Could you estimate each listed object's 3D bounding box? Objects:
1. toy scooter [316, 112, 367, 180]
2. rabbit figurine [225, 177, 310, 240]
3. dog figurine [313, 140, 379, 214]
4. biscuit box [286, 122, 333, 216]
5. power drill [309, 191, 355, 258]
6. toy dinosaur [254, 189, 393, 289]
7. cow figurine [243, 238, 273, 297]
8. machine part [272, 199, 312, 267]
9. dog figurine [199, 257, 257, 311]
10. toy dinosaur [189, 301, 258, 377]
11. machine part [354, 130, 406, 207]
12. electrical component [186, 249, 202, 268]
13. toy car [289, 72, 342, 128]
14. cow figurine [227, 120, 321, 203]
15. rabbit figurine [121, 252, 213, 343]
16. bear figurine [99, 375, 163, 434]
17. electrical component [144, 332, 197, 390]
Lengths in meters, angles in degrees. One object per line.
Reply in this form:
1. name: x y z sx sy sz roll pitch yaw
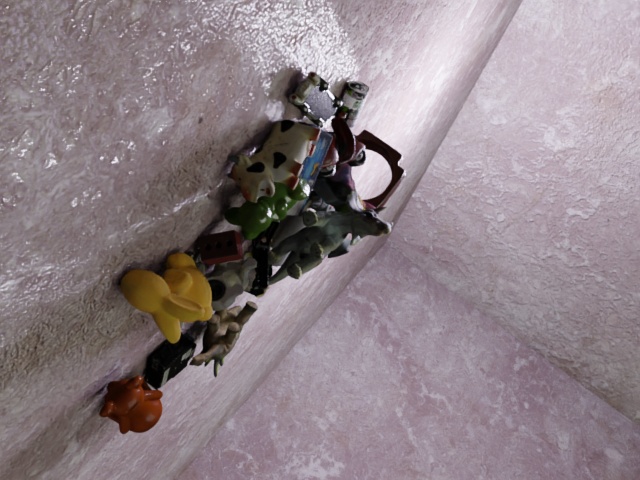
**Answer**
1. toy scooter: 0.030 -0.223 1.255 0.184 0.075 0.135 -24 112 -33
2. rabbit figurine: -0.126 -0.072 1.086 0.159 0.121 0.170 -35 -165 33
3. dog figurine: 0.064 -0.140 1.371 0.191 0.219 0.108 -58 171 24
4. biscuit box: -0.045 -0.154 1.181 0.059 0.063 0.202 1 120 -45
5. power drill: 0.024 -0.054 1.574 0.086 0.207 0.232 -23 -173 20
6. toy dinosaur: -0.004 0.003 1.310 0.192 0.131 0.405 -19 171 -45
7. cow figurine: -0.156 0.070 1.415 0.068 0.098 0.167 -22 148 -57
8. machine part: -0.096 -0.015 1.456 0.243 0.079 0.079 -57 168 21
9. dog figurine: -0.223 0.115 1.230 0.172 0.121 0.190 -46 168 -27
10. toy dinosaur: -0.260 0.243 1.457 0.198 0.105 0.471 -61 178 16
11. machine part: 0.118 -0.184 1.489 0.201 0.201 0.087 -53 170 -4
12. electrical component: -0.276 0.060 1.104 0.094 0.021 0.063 -56 168 17
13. toy car: -0.009 -0.280 1.079 0.073 0.056 0.201 -49 168 8
14. cow figurine: -0.092 -0.152 1.018 0.085 0.127 0.195 107 8 -60
15. rabbit figurine: -0.281 0.106 0.965 0.122 0.162 0.173 -43 152 9
16. bear figurine: -0.431 0.353 1.190 0.120 0.132 0.195 -50 150 -22
17. electrical component: -0.367 0.291 1.331 0.134 0.058 0.114 -41 165 -48
